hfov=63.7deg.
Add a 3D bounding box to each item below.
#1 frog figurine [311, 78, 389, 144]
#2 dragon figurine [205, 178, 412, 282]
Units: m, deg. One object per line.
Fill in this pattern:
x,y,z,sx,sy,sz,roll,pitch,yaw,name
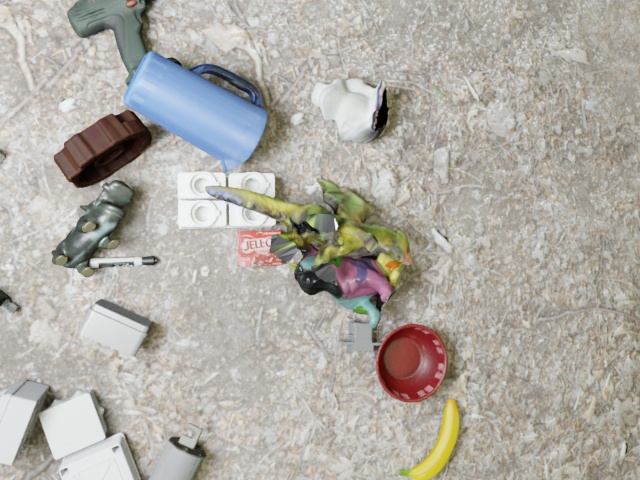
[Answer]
0.061,-0.277,1.095,0.160,0.123,0.137,9,94,22,frog figurine
0.003,-0.051,1.005,0.410,0.247,0.120,29,118,0,dragon figurine
